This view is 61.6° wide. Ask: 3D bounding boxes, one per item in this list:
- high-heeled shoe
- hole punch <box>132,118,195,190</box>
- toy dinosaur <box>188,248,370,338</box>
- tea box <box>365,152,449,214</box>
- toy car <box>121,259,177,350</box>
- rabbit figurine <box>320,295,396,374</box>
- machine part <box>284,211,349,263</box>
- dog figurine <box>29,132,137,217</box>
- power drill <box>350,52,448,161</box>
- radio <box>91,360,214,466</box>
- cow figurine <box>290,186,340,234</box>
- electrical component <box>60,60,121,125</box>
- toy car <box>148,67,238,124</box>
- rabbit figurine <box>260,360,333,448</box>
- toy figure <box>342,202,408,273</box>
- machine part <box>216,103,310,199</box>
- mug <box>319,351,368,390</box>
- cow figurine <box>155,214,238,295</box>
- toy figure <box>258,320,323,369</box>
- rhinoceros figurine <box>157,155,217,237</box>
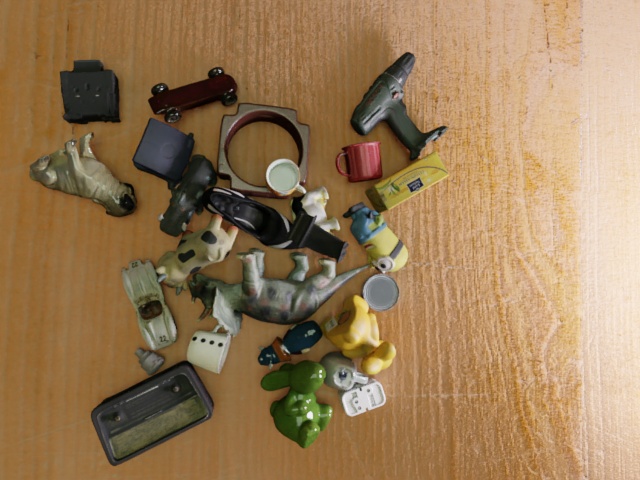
[{"bbox_3d":[-0.137,-0.046,1.171,0.249,0.145,0.086,23,83,-4],"label":"high-heeled shoe"},{"bbox_3d":[-0.345,-0.195,1.185,0.116,0.092,0.142,21,80,-10],"label":"hole punch"},{"bbox_3d":[-0.087,0.122,1.186,0.405,0.131,0.192,7,98,-12],"label":"toy dinosaur"},{"bbox_3d":[0.199,-0.131,1.248,0.170,0.098,0.068,-29,91,-11],"label":"tea box"},{"bbox_3d":[-0.371,0.139,1.170,0.073,0.056,0.201,-20,89,-9],"label":"toy car"},{"bbox_3d":[0.107,0.226,1.190,0.122,0.162,0.173,-44,115,-6],"label":"rabbit figurine"},{"bbox_3d":[-0.002,-0.004,1.177,0.139,0.039,0.084,31,88,7],"label":"machine part"},{"bbox_3d":[-0.509,-0.111,1.158,0.172,0.121,0.190,-21,109,24],"label":"dog figurine"},{"bbox_3d":[0.202,-0.305,1.264,0.232,0.086,0.207,-44,90,-6],"label":"power drill"},{"bbox_3d":[-0.356,0.362,1.147,0.230,0.073,0.131,-25,90,-10],"label":"radio"},{"bbox_3d":[-0.005,-0.030,1.227,0.098,0.068,0.167,-19,86,-4],"label":"cow figurine"},{"bbox_3d":[-0.507,-0.327,1.186,0.115,0.058,0.134,-6,87,-10],"label":"electrical component"},{"bbox_3d":[-0.283,-0.323,1.208,0.202,0.053,0.089,-25,82,-20],"label":"toy car"},{"bbox_3d":[-0.040,0.326,1.165,0.159,0.121,0.170,25,112,29],"label":"rabbit figurine"},{"bbox_3d":[0.131,-0.006,1.239,0.089,0.082,0.180,-33,88,-7],"label":"toy figure"},{"bbox_3d":[-0.127,-0.197,1.214,0.201,0.087,0.201,5,87,-7],"label":"machine part"},{"bbox_3d":[0.054,0.300,1.191,0.109,0.107,0.080,22,84,-4],"label":"mug"},{"bbox_3d":[-0.273,0.037,1.149,0.085,0.195,0.127,45,35,-34],"label":"cow figurine"},{"bbox_3d":[-0.068,0.236,1.197,0.154,0.064,0.057,-32,129,8],"label":"toy figure"},{"bbox_3d":[-0.285,-0.093,1.169,0.073,0.112,0.190,26,72,-8],"label":"rhinoceros figurine"}]
